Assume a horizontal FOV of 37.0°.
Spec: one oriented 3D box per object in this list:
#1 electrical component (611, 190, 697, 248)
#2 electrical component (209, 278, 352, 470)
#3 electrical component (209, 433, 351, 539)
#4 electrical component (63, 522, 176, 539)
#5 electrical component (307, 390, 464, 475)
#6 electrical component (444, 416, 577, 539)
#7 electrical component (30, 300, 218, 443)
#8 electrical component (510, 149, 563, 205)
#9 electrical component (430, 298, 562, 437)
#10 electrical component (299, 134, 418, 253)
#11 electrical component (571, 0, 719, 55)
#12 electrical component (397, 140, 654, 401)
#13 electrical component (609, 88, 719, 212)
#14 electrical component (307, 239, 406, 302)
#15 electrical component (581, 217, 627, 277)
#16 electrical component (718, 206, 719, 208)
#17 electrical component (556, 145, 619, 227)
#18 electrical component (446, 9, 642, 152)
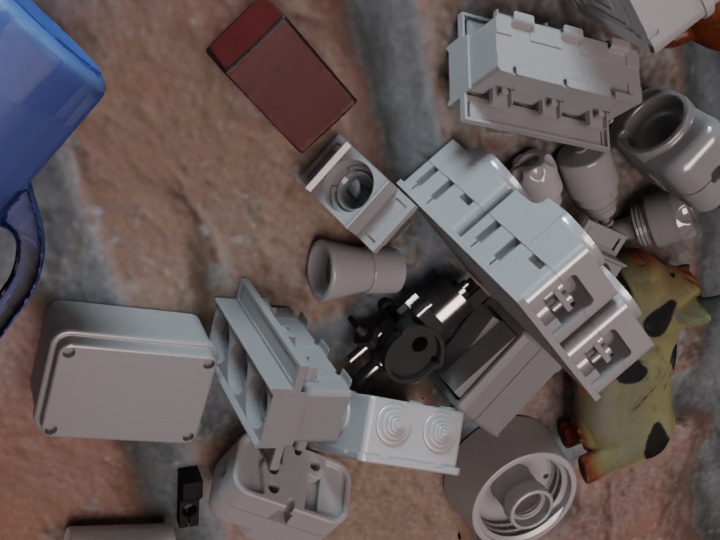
[{"bbox_3d":[0.231,-0.038,0.848,0.062,0.043,0.043,-17,128,23],"label":"electrical component"},{"bbox_3d":[-0.058,0.069,0.737,0.063,0.121,0.078,5,114,-28],"label":"electrical component"},{"bbox_3d":[-0.063,0.169,0.815,0.095,0.053,0.059,23,135,-18],"label":"electrical component"},{"bbox_3d":[-0.186,0.229,0.816,0.077,0.043,0.079,4,115,-25],"label":"electrical component"},{"bbox_3d":[0.020,0.121,0.814,0.100,0.100,0.048,14,82,-28],"label":"electrical component"},{"bbox_3d":[0.133,0.186,0.917,0.108,0.060,0.108,-10,120,-18],"label":"electrical component"},{"bbox_3d":[-0.161,0.071,0.733,0.113,0.057,0.078,8,113,-26],"label":"electrical component"},{"bbox_3d":[0.136,-0.059,0.804,0.035,0.035,0.061,-32,126,-4],"label":"electrical component"},{"bbox_3d":[0.098,0.079,0.845,0.061,0.061,0.096,37,98,-33],"label":"electrical component"},{"bbox_3d":[0.004,-0.049,0.730,0.042,0.081,0.064,-48,153,7],"label":"electrical component"},{"bbox_3d":[0.174,-0.199,0.698,0.057,0.113,0.078,-38,124,3],"label":"electrical component"},{"bbox_3d":[0.110,-0.009,0.727,0.060,0.186,0.105,-41,124,2],"label":"electrical component"},{"bbox_3d":[0.231,-0.092,0.790,0.059,0.095,0.053,37,98,-33],"label":"electrical component"},{"bbox_3d":[0.000,0.000,0.775,0.065,0.044,0.044,-1,116,-28],"label":"electrical component"},{"bbox_3d":[0.162,-0.004,0.827,0.042,0.063,0.081,20,107,-31],"label":"electrical component"},{"bbox_3d":[0.309,-0.064,0.851,0.138,0.073,0.052,24,105,-31],"label":"electrical component"},{"bbox_3d":[0.177,-0.065,0.814,0.040,0.040,0.078,-31,125,-5],"label":"electrical component"},{"bbox_3d":[0.128,-0.132,0.736,0.121,0.063,0.078,8,73,-26],"label":"electrical component"}]
